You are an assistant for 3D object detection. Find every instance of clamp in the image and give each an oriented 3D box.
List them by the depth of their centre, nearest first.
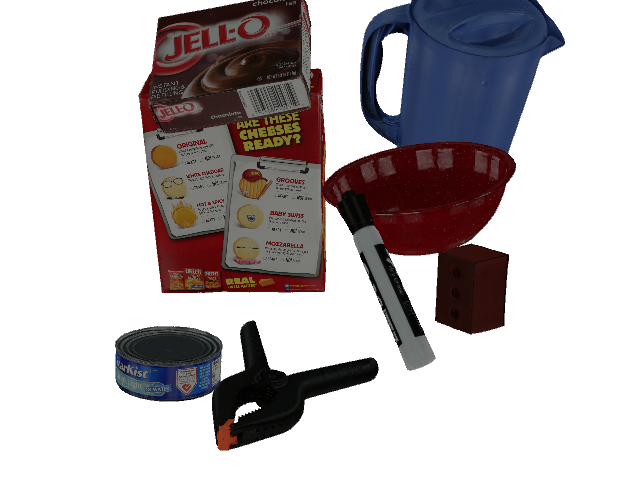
[{"bbox_3d":[-0.040,0.153,1.103,0.165,0.036,0.209,11,26,15],"label":"clamp"}]

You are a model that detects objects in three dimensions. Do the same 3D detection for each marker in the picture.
[{"bbox_3d":[0.039,0.022,0.666,0.020,0.121,0.020,-20,-18,-7],"label":"marker"}]

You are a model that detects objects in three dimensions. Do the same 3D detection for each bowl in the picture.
[{"bbox_3d":[0.085,-0.031,0.896,0.162,0.055,0.162,-10,23,4],"label":"bowl"}]

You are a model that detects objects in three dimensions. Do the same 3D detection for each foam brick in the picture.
[{"bbox_3d":[0.152,0.048,1.077,0.051,0.078,0.053,-12,20,-38],"label":"foam brick"}]

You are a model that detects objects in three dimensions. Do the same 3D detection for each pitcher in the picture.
[{"bbox_3d":[0.129,-0.132,1.074,0.144,0.243,0.149,-32,57,-32],"label":"pitcher"}]

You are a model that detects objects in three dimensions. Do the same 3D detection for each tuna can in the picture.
[{"bbox_3d":[-0.122,0.099,0.859,0.086,0.034,0.086,3,14,-1],"label":"tuna can"}]

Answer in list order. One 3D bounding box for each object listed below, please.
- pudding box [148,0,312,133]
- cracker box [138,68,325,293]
[{"bbox_3d":[-0.063,-0.127,0.763,0.113,0.090,0.039,-7,-37,8],"label":"pudding box"},{"bbox_3d":[-0.077,-0.054,1.019,0.164,0.214,0.072,0,31,2],"label":"cracker box"}]
